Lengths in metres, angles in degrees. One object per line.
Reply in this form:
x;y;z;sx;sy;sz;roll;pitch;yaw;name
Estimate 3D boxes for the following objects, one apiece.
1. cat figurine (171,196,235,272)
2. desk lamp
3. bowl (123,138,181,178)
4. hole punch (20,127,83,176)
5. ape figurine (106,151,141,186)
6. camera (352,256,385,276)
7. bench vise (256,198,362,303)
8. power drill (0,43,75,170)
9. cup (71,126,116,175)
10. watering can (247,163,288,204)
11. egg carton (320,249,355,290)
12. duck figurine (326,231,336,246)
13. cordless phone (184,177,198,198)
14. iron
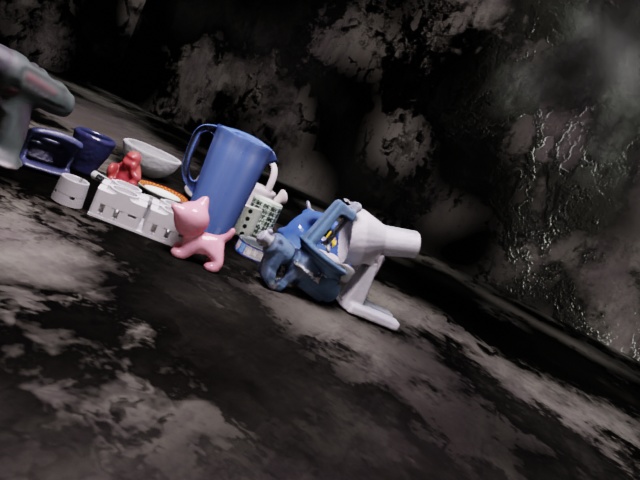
-0.217;-0.019;1.042;0.128;0.118;0.067;24;9;-15;cat figurine
0.112;0.055;1.230;0.203;0.213;0.117;24;9;-14;desk lamp
-0.480;-0.219;1.603;0.167;0.075;0.167;25;9;-4;bowl
-0.553;-0.188;1.161;0.109;0.091;0.100;17;12;-43;hole punch
-0.444;-0.164;1.325;0.077;0.092;0.076;28;9;15;ape figurine
0.115;0.043;1.680;0.143;0.101;0.137;28;9;11;camera
-0.011;0.009;1.128;0.208;0.220;0.121;16;13;-47;bench vise
-0.573;-0.243;1.040;0.075;0.208;0.230;31;10;32;power drill
-0.525;-0.200;1.301;0.092;0.095;0.117;21;10;-26;cup
-0.168;-0.130;1.575;0.100;0.194;0.173;30;10;25;watering can
0.011;0.070;1.329;0.108;0.069;0.149;19;11;-36;egg carton
0.025;0.014;1.639;0.104;0.086;0.078;32;11;34;duck figurine
-0.294;-0.185;1.574;0.094;0.185;0.147;21;10;-29;cordless phone
0.014;0.005;1.476;0.257;0.141;0.119;32;11;36;iron
